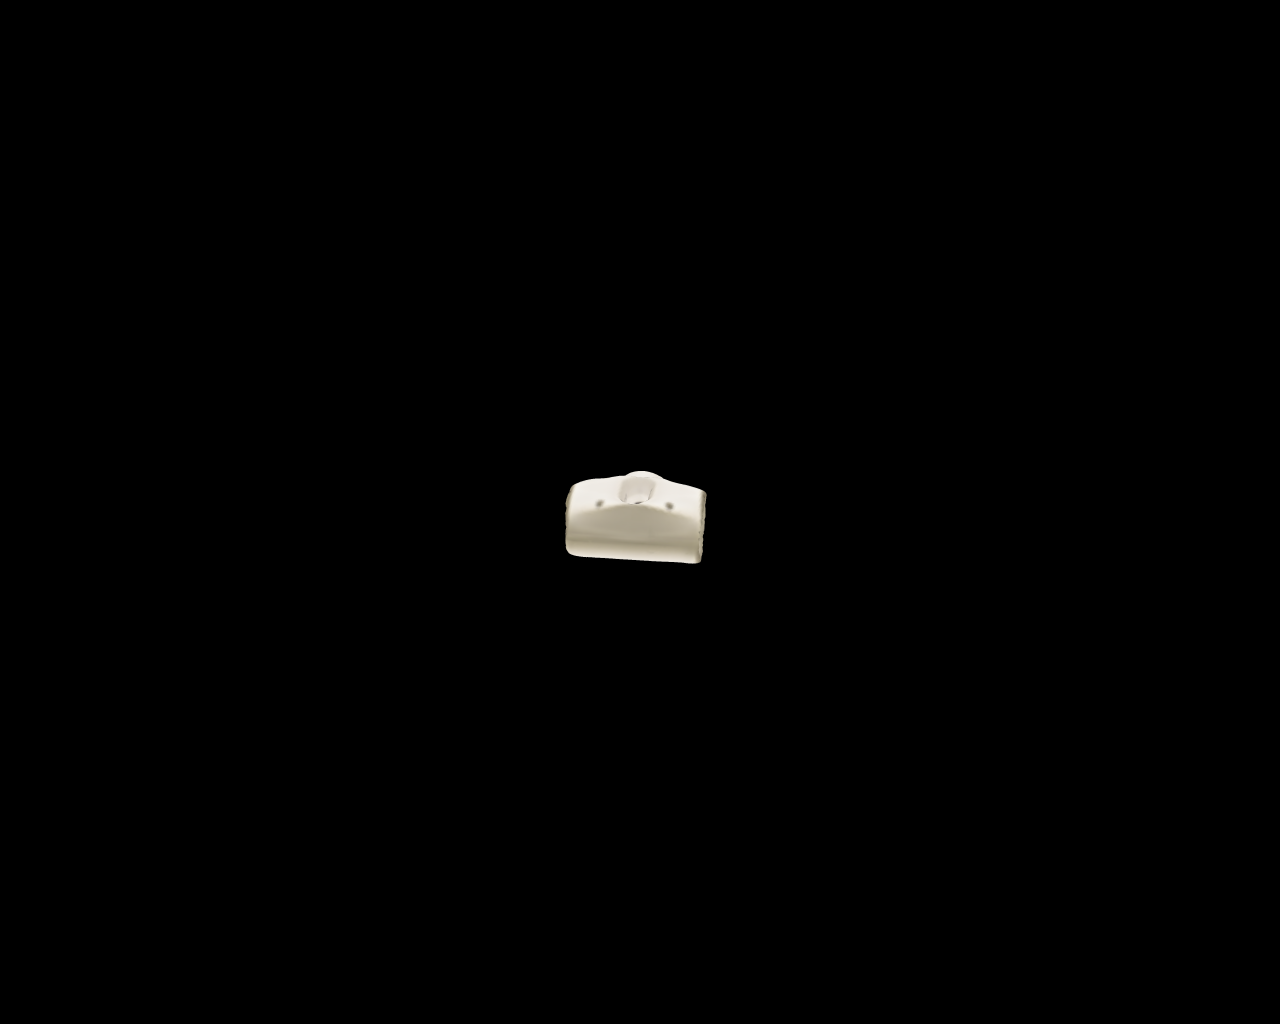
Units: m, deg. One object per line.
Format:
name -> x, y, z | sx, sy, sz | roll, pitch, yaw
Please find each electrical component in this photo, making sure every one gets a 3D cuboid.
electrical component -> 0.001, -0.003, 0.650 | 0.077, 0.043, 0.079 | 4, 28, 7
